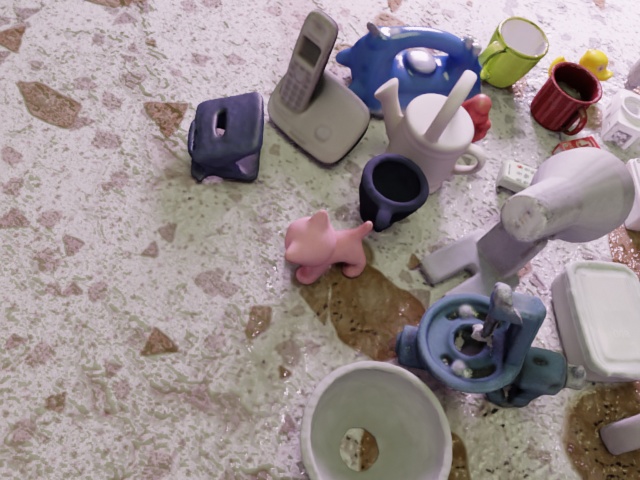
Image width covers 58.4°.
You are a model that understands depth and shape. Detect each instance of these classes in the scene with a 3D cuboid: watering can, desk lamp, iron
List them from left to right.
[{"bbox_3d":[0.163,-0.277,0.892,0.259,0.141,0.118,-3,62,-16],"label":"iron"},{"bbox_3d":[0.153,-0.156,0.792,0.173,0.194,0.101,15,59,-6],"label":"watering can"},{"bbox_3d":[0.263,-0.011,0.728,0.204,0.213,0.118,-25,70,-25],"label":"desk lamp"}]

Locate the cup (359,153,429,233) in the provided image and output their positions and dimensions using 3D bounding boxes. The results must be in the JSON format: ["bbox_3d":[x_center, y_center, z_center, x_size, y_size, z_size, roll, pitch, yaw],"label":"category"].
[{"bbox_3d":[0.086,-0.045,0.771,0.091,0.095,0.118,21,58,-2],"label":"cup"}]

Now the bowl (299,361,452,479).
[{"bbox_3d":[0.054,0.222,0.625,0.167,0.074,0.167,6,60,-11],"label":"bowl"}]

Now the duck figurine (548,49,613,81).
[{"bbox_3d":[0.467,-0.302,1.018,0.104,0.086,0.078,36,59,7],"label":"duck figurine"}]

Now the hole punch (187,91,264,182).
[{"bbox_3d":[-0.126,-0.142,0.773,0.101,0.091,0.108,4,61,-12],"label":"hole punch"}]

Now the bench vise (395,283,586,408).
[{"bbox_3d":[0.210,0.108,0.644,0.208,0.219,0.121,2,61,-13],"label":"bench vise"}]

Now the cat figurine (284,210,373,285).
[{"bbox_3d":[0.007,0.003,0.710,0.128,0.117,0.067,-11,65,-20],"label":"cat figurine"}]

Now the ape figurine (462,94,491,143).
[{"bbox_3d":[0.233,-0.189,0.891,0.078,0.092,0.076,8,60,-9],"label":"ape figurine"}]

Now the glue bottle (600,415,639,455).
[{"bbox_3d":[0.409,0.210,0.666,0.078,0.173,0.037,-13,65,-20],"label":"glue bottle"}]

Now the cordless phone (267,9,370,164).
[{"bbox_3d":[0.009,-0.208,0.789,0.147,0.185,0.094,39,60,9],"label":"cordless phone"}]
